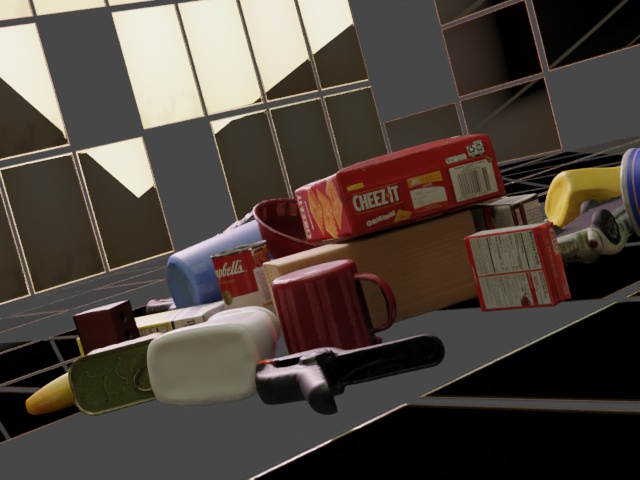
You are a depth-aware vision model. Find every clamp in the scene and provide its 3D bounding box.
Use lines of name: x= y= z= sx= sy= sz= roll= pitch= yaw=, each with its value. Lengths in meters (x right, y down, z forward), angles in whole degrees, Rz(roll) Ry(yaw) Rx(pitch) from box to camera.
clamp: x=-0.183 y=0.095 z=1.565 sx=0.164 sy=0.036 sz=0.210 roll=-11 pitch=1 yaw=-31
clamp: x=-0.002 y=0.105 z=0.807 sx=0.120 sy=0.039 sz=0.172 roll=-12 pitch=-3 yaw=-44

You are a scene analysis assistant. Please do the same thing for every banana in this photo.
banana: x=-0.223 y=0.142 z=1.131 sx=0.070 sy=0.037 sz=0.197 roll=-33 pitch=-6 yaw=29

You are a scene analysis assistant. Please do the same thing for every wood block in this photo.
wood block: x=0.057 y=0.039 z=1.095 sx=0.206 sy=0.091 sz=0.090 roll=-16 pitch=3 yaw=-12

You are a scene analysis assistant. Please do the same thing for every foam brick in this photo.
foam brick: x=-0.245 y=0.115 z=1.247 sx=0.051 sy=0.078 sz=0.053 roll=-15 pitch=4 yaw=20

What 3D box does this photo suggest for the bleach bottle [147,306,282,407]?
bleach bottle: x=-0.079 y=0.098 z=1.013 sx=0.102 sy=0.068 sz=0.250 roll=-8 pitch=2 yaw=10

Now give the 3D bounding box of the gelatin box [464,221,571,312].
gelatin box: x=0.180 y=0.025 z=0.972 sx=0.030 sy=0.073 sz=0.089 roll=-18 pitch=5 yaw=-40

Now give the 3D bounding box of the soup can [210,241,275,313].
soup can: x=-0.082 y=0.058 z=1.251 sx=0.068 sy=0.102 sz=0.068 roll=-15 pitch=4 yaw=1

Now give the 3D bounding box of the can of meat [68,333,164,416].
can of meat: x=-0.186 y=0.127 z=1.036 sx=0.102 sy=0.057 sz=0.084 roll=-15 pitch=2 yaw=-4

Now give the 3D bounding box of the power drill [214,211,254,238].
power drill: x=-0.084 y=0.012 z=1.608 sx=0.185 sy=0.057 sz=0.187 roll=-39 pitch=-26 yaw=31

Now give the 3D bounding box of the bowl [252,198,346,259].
bowl: x=-0.009 y=0.002 z=1.327 sx=0.162 sy=0.055 sz=0.162 roll=10 pitch=20 yaw=-4

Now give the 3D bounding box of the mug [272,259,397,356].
mug: x=0.014 y=0.064 z=0.981 sx=0.117 sy=0.081 sz=0.093 roll=-13 pitch=4 yaw=25

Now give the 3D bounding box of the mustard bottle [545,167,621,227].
mustard bottle: x=0.374 y=-0.054 z=1.280 sx=0.191 sy=0.058 sz=0.096 roll=-6 pitch=-31 yaw=-8

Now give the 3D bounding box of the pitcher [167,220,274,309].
pitcher: x=-0.082 y=0.035 z=1.444 sx=0.242 sy=0.149 sz=0.145 roll=-20 pitch=49 yaw=-24

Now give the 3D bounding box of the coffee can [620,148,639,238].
coffee can: x=0.397 y=-0.059 z=1.102 sx=0.141 sy=0.103 sz=0.102 roll=-12 pitch=5 yaw=37

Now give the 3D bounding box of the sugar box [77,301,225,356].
sugar box: x=-0.198 y=0.115 z=1.311 sx=0.176 sy=0.048 sz=0.093 roll=-15 pitch=4 yaw=19

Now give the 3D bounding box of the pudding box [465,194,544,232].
pudding box: x=0.189 y=0.003 z=1.114 sx=0.039 sy=0.090 sz=0.114 roll=-19 pitch=6 yaw=-26

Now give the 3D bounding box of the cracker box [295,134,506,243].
cracker box: x=0.075 y=-0.053 z=1.125 sx=0.164 sy=0.072 sz=0.214 roll=-16 pitch=2 yaw=-12
